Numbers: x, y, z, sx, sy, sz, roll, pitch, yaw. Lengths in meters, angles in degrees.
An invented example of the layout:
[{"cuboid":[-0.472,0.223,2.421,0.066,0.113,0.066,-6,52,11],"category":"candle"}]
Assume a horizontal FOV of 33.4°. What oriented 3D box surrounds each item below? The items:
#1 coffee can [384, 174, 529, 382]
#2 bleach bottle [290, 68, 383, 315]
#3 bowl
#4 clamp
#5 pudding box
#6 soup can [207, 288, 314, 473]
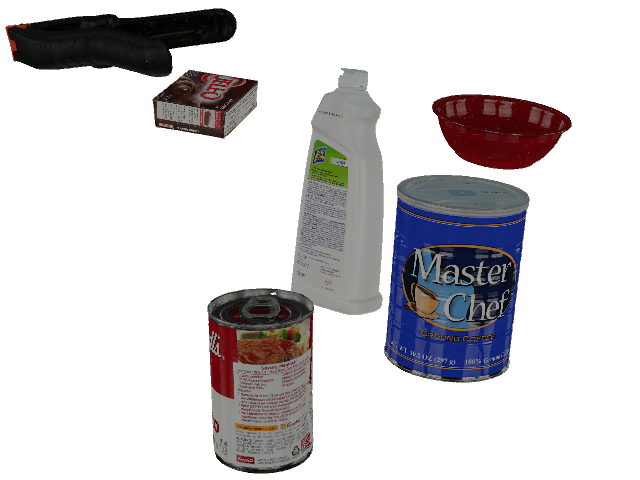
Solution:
[{"cuboid":[0.107,0.028,0.849,0.103,0.140,0.103,3,17,-1],"category":"coffee can"},{"cuboid":[0.028,-0.054,1.135,0.103,0.251,0.067,16,16,36],"category":"bleach bottle"},{"cuboid":[0.207,-0.123,1.244,0.162,0.055,0.162,4,23,-2],"category":"bowl"},{"cuboid":[-0.150,-0.150,0.792,0.172,0.039,0.120,10,22,27],"category":"clamp"},{"cuboid":[-0.133,-0.161,1.248,0.090,0.039,0.113,10,31,13],"category":"pudding box"},{"cuboid":[-0.037,0.090,0.690,0.068,0.102,0.068,0,17,0],"category":"soup can"}]
